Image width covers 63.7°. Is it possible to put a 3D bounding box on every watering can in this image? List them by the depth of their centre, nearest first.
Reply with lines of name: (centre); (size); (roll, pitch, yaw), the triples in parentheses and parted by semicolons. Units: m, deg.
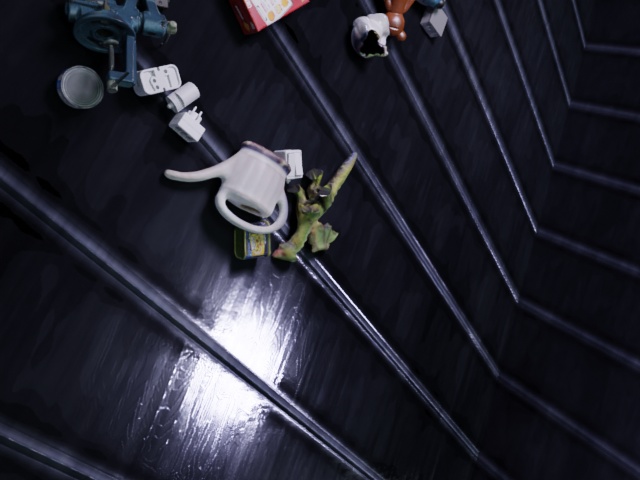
watering can: (-0.209, -0.159, 1.331); (0.344, 0.103, 0.227); (32, 69, -30)

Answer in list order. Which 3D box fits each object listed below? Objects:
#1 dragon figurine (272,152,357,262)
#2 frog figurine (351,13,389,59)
dragon figurine: (0.005, -0.079, 1.577); (0.417, 0.123, 0.237); (-39, 138, -33)
frog figurine: (0.162, -0.668, 1.654); (0.136, 0.121, 0.163); (27, 50, -32)
